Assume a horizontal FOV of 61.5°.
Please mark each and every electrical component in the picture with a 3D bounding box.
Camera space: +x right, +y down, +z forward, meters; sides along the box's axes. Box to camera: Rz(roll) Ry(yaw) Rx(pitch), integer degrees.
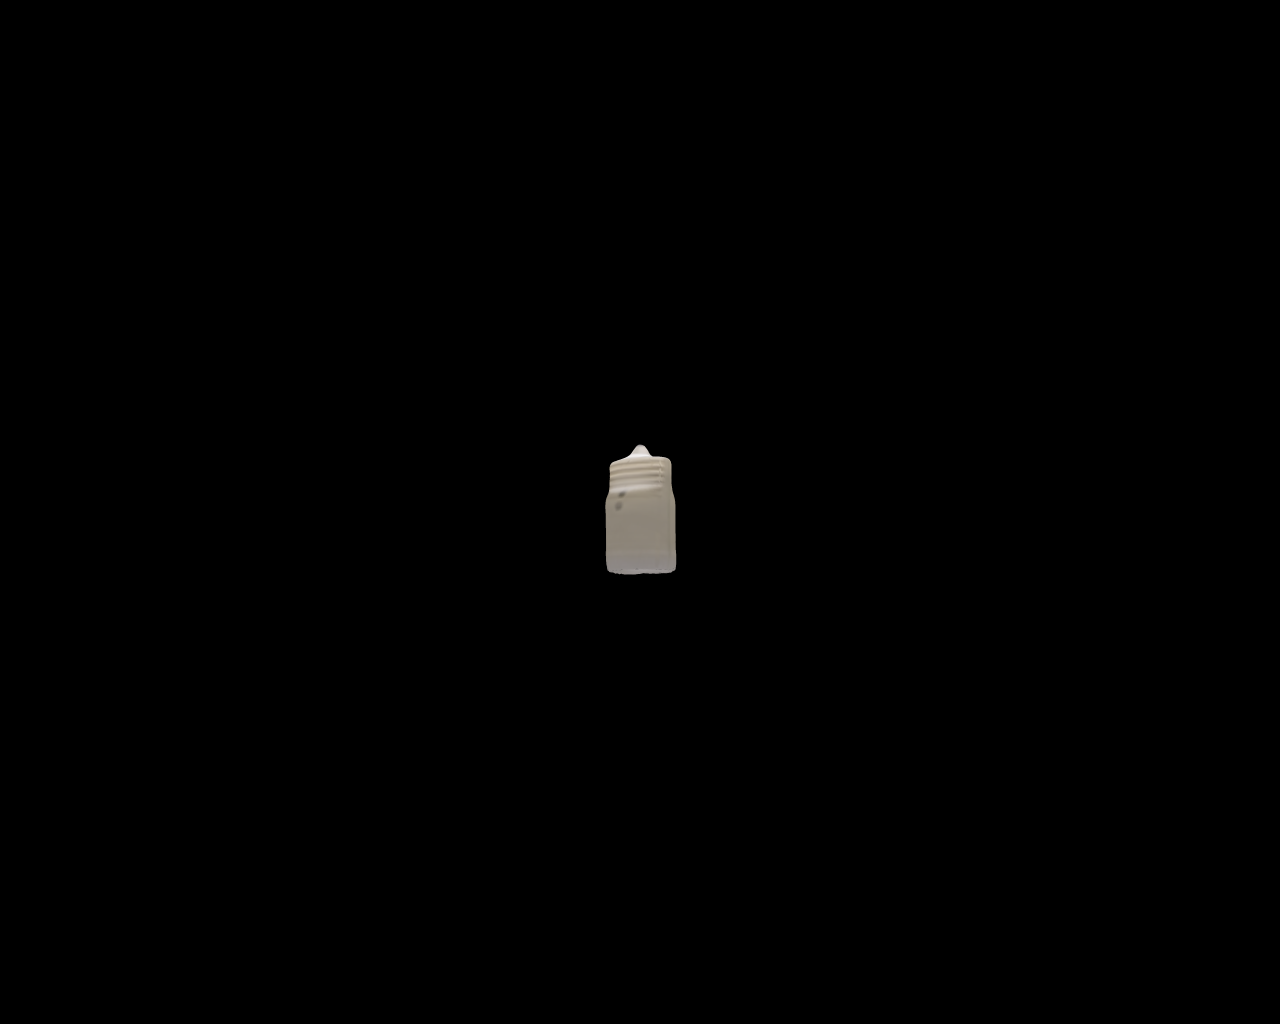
[{"bbox_3d":[0.001,-0.003,0.650,0.043,0.081,0.043,0,-7,0],"label":"electrical component"}]
